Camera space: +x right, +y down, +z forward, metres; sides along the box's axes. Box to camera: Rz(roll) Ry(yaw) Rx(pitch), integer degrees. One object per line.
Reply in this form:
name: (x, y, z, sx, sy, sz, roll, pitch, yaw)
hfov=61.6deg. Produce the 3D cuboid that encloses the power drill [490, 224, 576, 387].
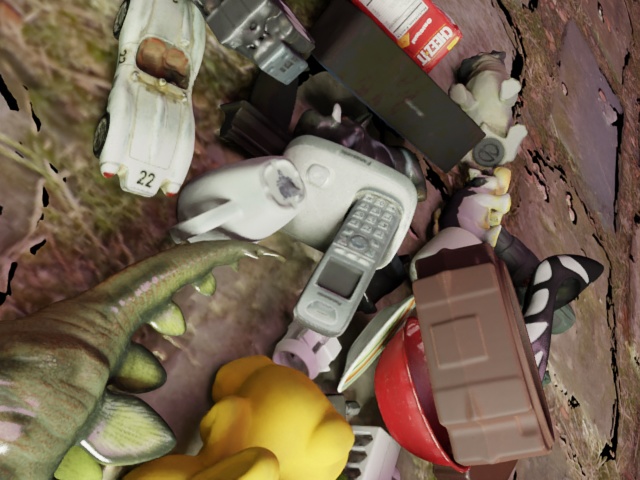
power drill: (0.291, 0.101, 0.807, 0.232, 0.086, 0.207, 41, 46, -20)

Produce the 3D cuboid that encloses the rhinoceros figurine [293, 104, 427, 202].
rhinoceros figurine: (0.052, -0.096, 0.630, 0.190, 0.073, 0.112, 14, 70, -41)

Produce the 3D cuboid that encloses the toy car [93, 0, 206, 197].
toy car: (-0.143, -0.133, 0.463, 0.073, 0.056, 0.201, 17, 66, -40)

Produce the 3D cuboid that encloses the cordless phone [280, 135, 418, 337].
cordless phone: (-0.002, -0.002, 0.512, 0.147, 0.088, 0.184, 25, 55, 8)

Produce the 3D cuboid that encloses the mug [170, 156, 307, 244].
mug: (-0.072, -0.032, 0.466, 0.109, 0.107, 0.080, -24, 94, -47)

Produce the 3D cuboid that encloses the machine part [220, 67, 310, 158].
machine part: (-0.056, -0.144, 0.566, 0.084, 0.039, 0.139, 32, 59, -27)

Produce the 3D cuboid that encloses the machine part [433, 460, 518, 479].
machine part: (0.195, 0.228, 0.684, 0.179, 0.056, 0.179, 13, 70, -41)

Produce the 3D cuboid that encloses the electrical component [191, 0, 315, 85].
electrical component: (-0.064, -0.210, 0.496, 0.134, 0.058, 0.115, 56, 19, 12)

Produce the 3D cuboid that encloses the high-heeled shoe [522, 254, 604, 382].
high-heeled shoe: (0.312, 0.105, 0.695, 0.249, 0.086, 0.145, -17, 51, -16)

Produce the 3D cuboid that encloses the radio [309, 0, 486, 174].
radio: (0.088, -0.187, 0.652, 0.229, 0.073, 0.131, 33, 20, -34)

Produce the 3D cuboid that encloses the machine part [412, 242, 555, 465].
machine part: (0.169, 0.117, 0.545, 0.201, 0.087, 0.201, 40, 38, -59)

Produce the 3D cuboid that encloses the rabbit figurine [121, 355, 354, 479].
rabbit figurine: (-0.065, 0.180, 0.398, 0.173, 0.162, 0.121, -17, 102, -28)

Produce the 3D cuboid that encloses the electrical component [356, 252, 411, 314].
electrical component: (0.056, 0.035, 0.593, 0.119, 0.075, 0.047, -40, 107, -39)

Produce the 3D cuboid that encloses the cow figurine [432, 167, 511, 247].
cow figurine: (0.221, -0.047, 0.779, 0.068, 0.098, 0.167, 88, 23, -48)

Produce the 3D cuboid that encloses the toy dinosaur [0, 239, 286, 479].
toy dinosaur: (-0.194, 0.105, 0.315, 0.471, 0.105, 0.198, -45, 117, -33)

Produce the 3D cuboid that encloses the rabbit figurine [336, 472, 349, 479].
rabbit figurine: (0.048, 0.293, 0.439, 0.121, 0.170, 0.159, -37, 103, -43)

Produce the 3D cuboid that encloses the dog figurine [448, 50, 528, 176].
dog figurine: (0.271, -0.206, 0.871, 0.190, 0.121, 0.172, -56, 152, -57)

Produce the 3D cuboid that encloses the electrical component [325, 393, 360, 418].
electrical component: (0.006, 0.187, 0.536, 0.094, 0.021, 0.063, 9, 72, -43)
